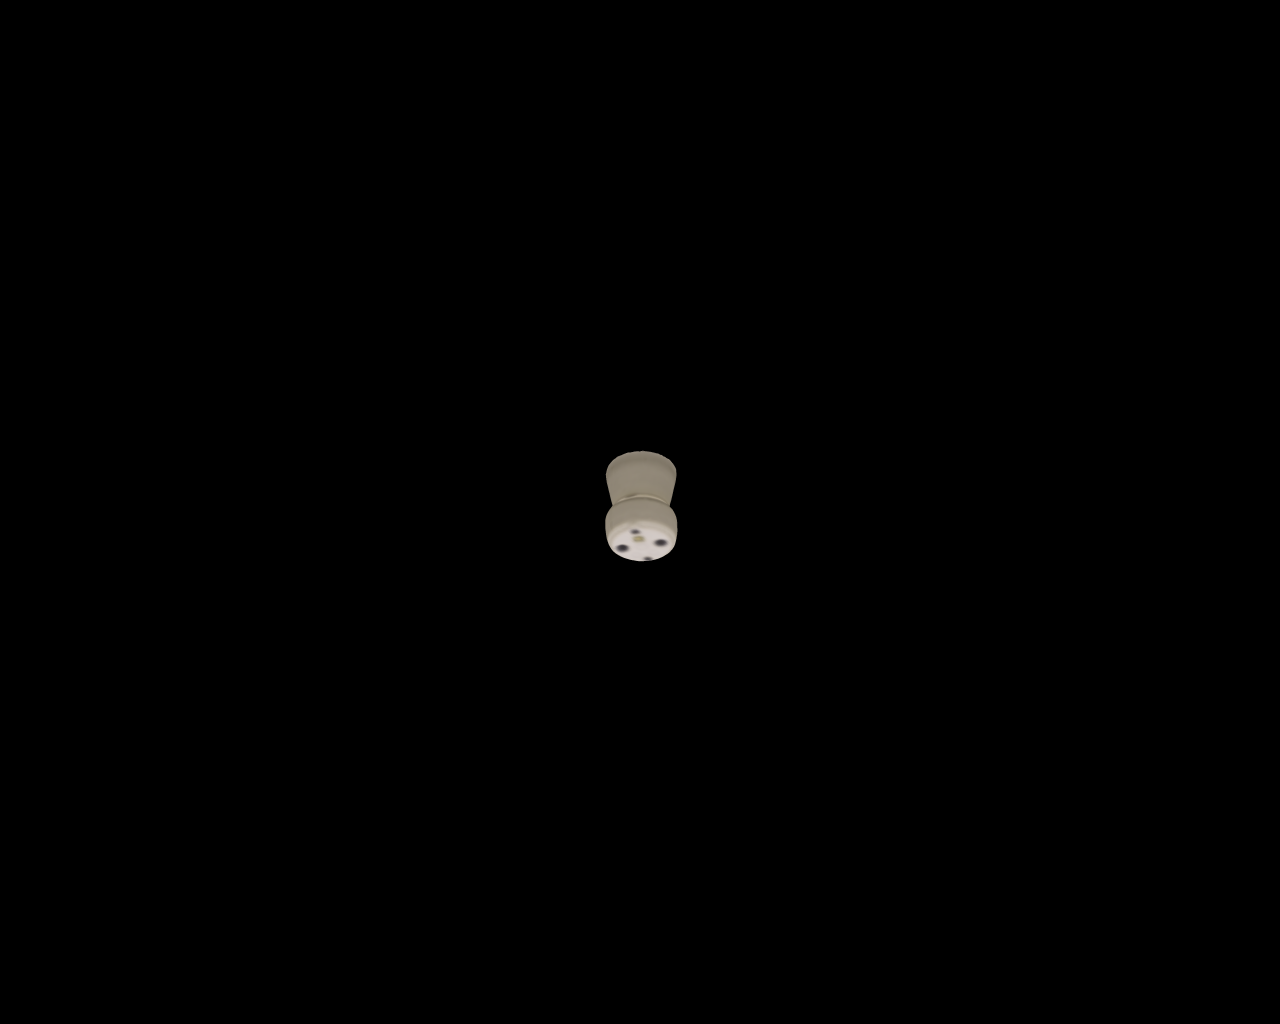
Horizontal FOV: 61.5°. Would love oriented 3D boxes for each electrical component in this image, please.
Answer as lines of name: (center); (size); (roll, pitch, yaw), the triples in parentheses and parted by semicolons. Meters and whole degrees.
electrical component: (0.001, -0.003, 0.650); (0.045, 0.055, 0.044); (0, -35, 0)
